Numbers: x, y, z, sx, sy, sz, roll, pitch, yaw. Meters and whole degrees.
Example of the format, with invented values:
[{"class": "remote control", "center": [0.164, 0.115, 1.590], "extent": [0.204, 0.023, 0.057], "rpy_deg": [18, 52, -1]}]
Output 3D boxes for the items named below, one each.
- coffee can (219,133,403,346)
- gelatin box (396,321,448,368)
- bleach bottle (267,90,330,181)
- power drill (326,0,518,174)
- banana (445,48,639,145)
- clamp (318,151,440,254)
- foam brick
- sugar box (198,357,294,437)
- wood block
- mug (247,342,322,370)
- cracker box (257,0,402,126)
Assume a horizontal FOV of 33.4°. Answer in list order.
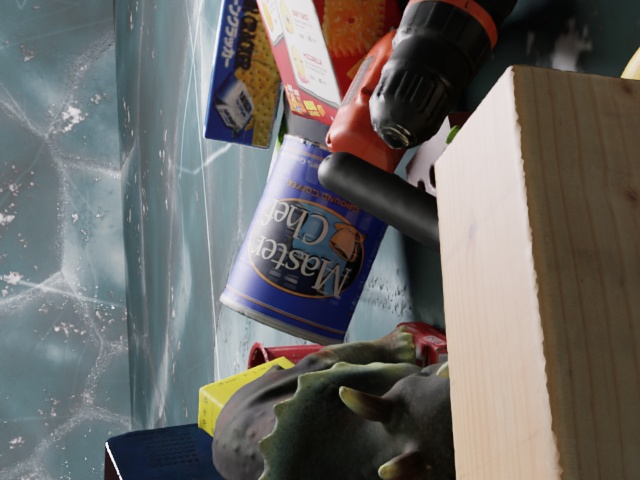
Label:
[{"class": "coffee can", "center": [-0.005, 0.001, 0.829], "extent": [0.140, 0.102, 0.103], "rpy_deg": [-69, 18, 0]}, {"class": "gelatin box", "center": [0.078, 0.109, 0.763], "extent": [0.073, 0.030, 0.089], "rpy_deg": [-153, 62, -70]}, {"class": "bleach bottle", "center": [-0.014, -0.065, 0.995], "extent": [0.102, 0.068, 0.251], "rpy_deg": [-112, 28, -55]}, {"class": "power drill", "center": [0.061, -0.105, 0.646], "extent": [0.184, 0.057, 0.188], "rpy_deg": [-60, 5, -23]}, {"class": "banana", "center": [0.129, -0.048, 0.536], "extent": [0.037, 0.069, 0.198], "rpy_deg": [-54, 13, -22]}, {"class": "clamp", "center": [0.102, 0.019, 0.594], "extent": [0.036, 0.164, 0.210], "rpy_deg": [-52, 32, -15]}, {"class": "foam brick", "center": [0.093, -0.040, 0.664], "extent": [0.078, 0.051, 0.053], "rpy_deg": [125, 140, -63]}, {"class": "sugar box", "center": [-0.010, 0.159, 0.845], "extent": [0.176, 0.093, 0.048], "rpy_deg": [27, 124, 43]}, {"class": "wood block", "center": [0.107, 0.045, 0.422], "extent": [0.091, 0.090, 0.206], "rpy_deg": [123, 149, -61]}, {"class": "mug", "center": [-0.020, 0.149, 0.998], "extent": [0.093, 0.081, 0.117], "rpy_deg": [-119, 32, -56]}, {"class": "cracker box", "center": [-0.001, -0.199, 0.822], "extent": [0.164, 0.072, 0.213], "rpy_deg": [-146, 37, -69]}]
